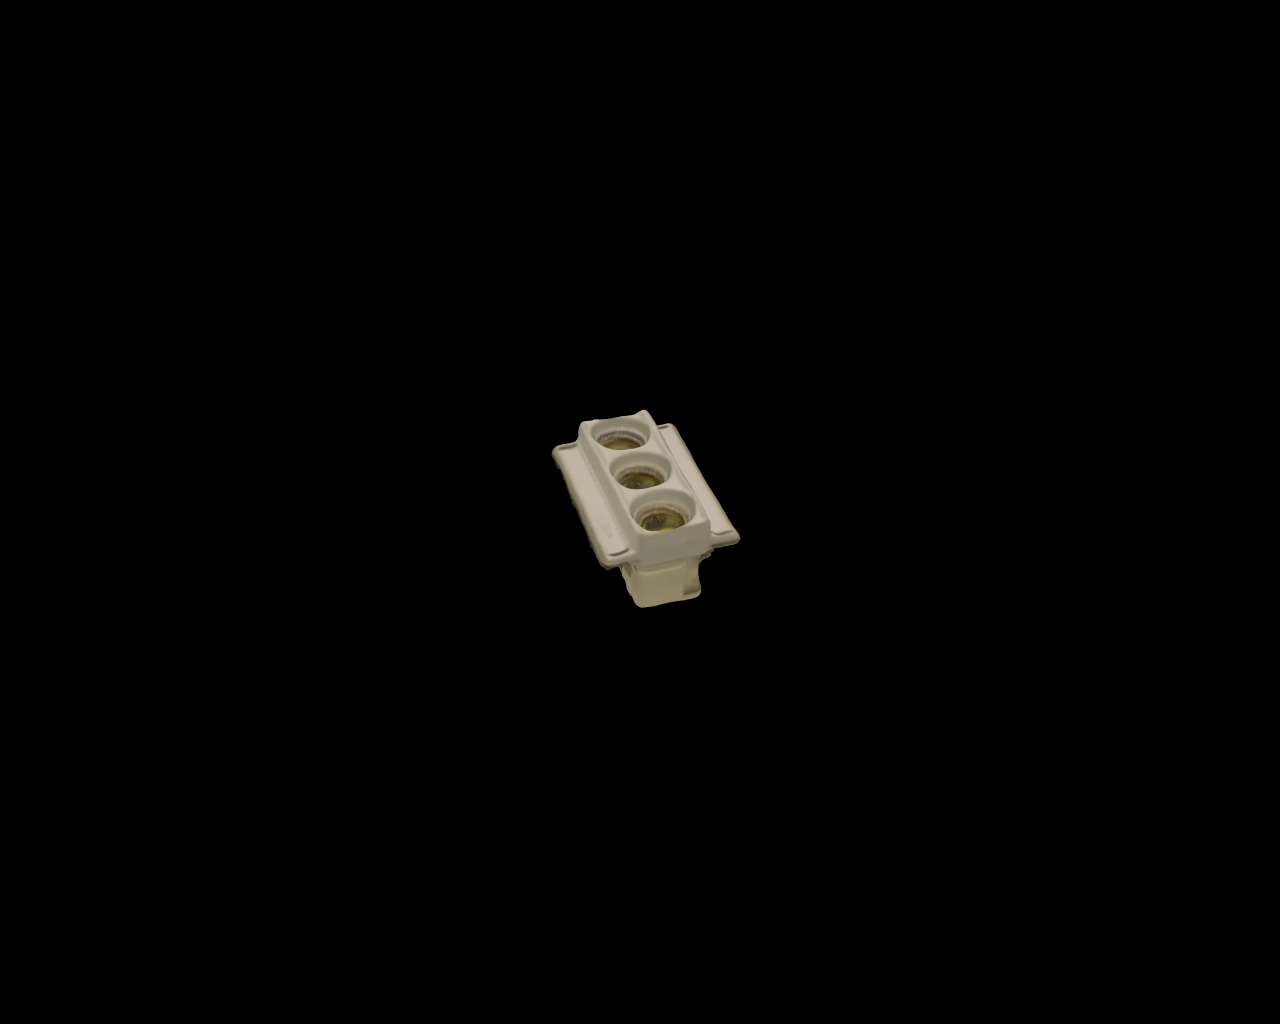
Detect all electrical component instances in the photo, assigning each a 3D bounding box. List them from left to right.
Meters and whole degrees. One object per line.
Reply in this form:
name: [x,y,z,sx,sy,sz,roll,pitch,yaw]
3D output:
electrical component: [0.001,-0.003,0.650,0.079,0.063,0.121,-11,39,-14]
